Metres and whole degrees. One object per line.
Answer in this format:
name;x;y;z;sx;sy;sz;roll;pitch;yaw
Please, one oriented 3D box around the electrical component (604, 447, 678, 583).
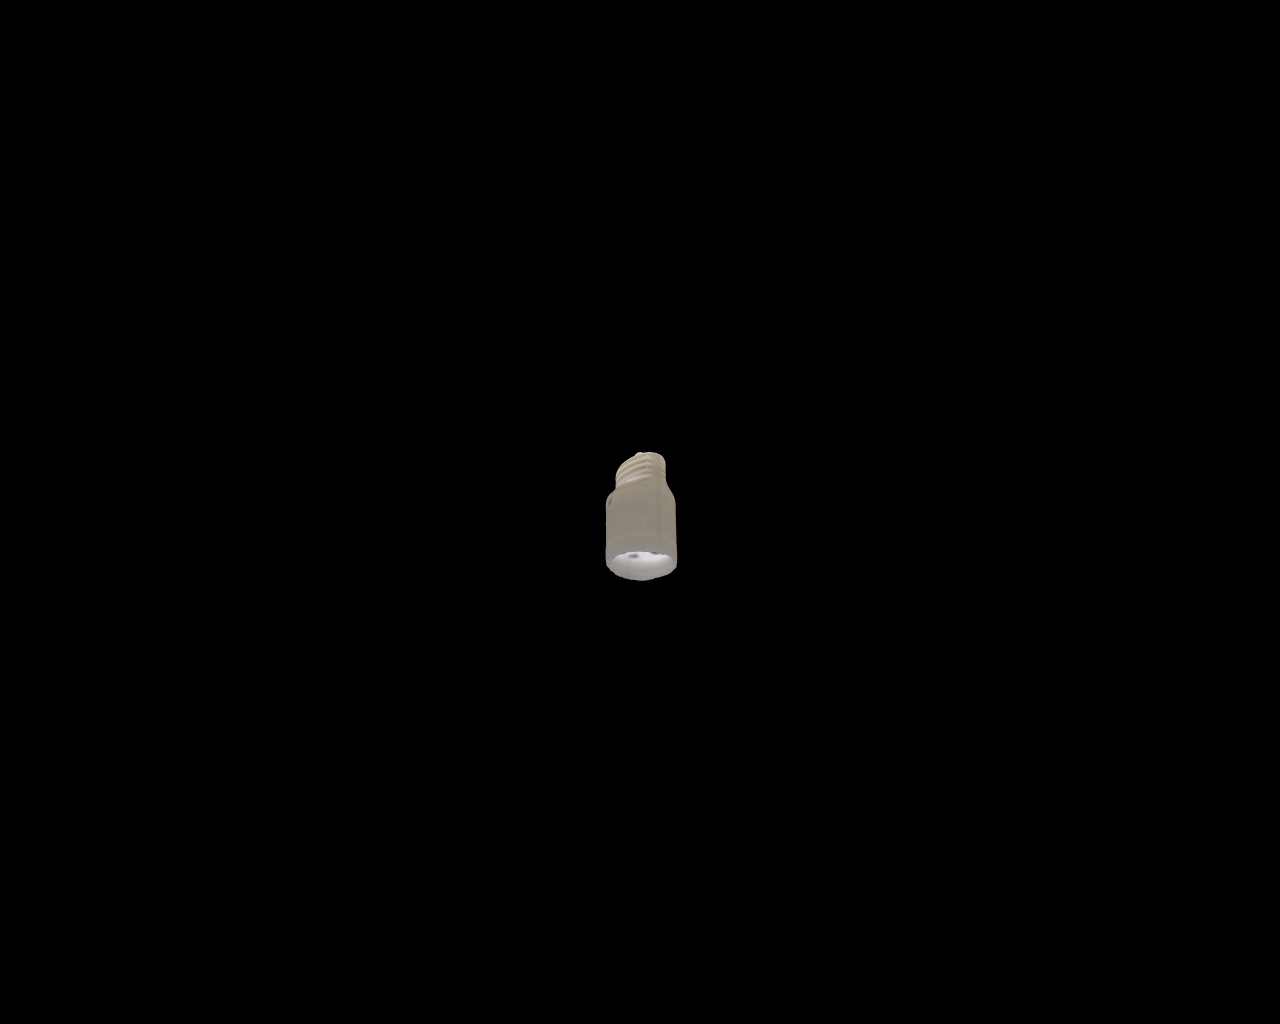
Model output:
electrical component;0.001;-0.003;0.650;0.043;0.081;0.043;0;-28;0
